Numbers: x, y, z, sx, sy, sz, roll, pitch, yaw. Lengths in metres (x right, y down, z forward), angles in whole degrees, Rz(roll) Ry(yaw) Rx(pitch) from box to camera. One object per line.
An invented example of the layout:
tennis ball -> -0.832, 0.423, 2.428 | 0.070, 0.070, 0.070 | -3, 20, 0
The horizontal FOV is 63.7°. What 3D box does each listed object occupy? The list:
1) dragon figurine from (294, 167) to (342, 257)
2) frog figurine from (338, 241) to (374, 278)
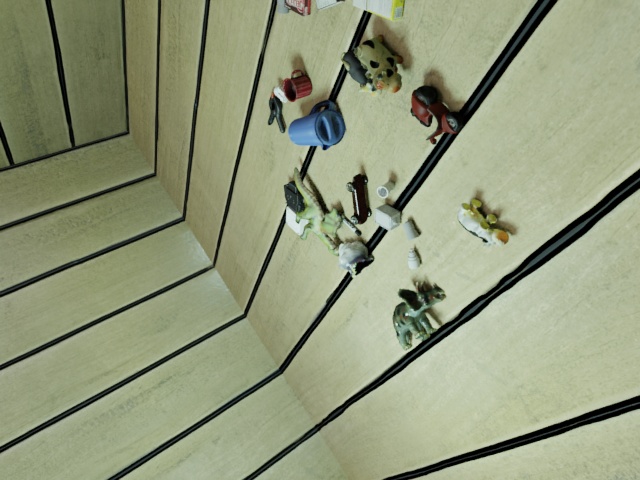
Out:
dragon figurine -> 0.007, -0.110, 2.188 | 0.243, 0.124, 0.404 | 7, 119, 44
frog figurine -> 0.123, 0.057, 2.103 | 0.135, 0.122, 0.162 | -55, 49, 20
